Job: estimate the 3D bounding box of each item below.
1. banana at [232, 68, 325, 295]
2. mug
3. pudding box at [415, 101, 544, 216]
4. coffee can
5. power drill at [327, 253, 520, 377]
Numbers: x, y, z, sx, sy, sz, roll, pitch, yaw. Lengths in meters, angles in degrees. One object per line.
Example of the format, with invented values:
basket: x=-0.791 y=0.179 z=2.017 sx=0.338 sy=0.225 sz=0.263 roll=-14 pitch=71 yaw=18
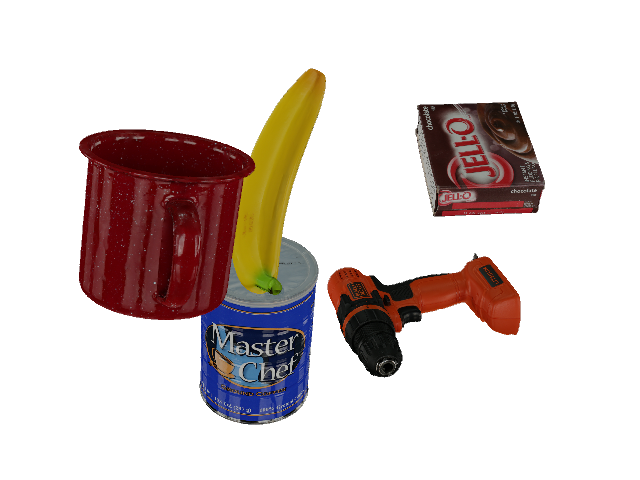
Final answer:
banana: x=-0.032 y=-0.036 z=0.787 sx=0.070 sy=0.197 sz=0.037 roll=-20 pitch=-40 yaw=40
mug: x=-0.082 y=-0.005 z=0.566 sx=0.093 sy=0.081 sz=0.117 roll=2 pitch=20 yaw=-22
pudding box: x=0.132 y=-0.070 z=0.908 sx=0.090 sy=0.039 sz=0.113 roll=-2 pitch=43 yaw=-5
coffee can: x=-0.057 y=0.079 z=0.961 sx=0.103 sy=0.140 sz=0.103 roll=3 pitch=34 yaw=-2
power drill: x=0.111 y=0.076 z=1.130 sx=0.187 sy=0.057 sz=0.184 roll=-6 pitch=29 yaw=-11
